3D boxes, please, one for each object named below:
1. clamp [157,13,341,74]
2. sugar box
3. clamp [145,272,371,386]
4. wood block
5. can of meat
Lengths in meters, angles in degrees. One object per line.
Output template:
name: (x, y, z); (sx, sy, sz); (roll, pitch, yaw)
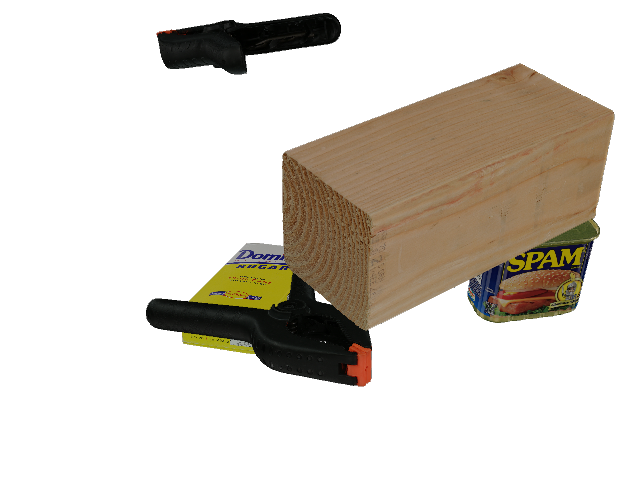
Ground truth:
clamp: (-0.068, -0.165, 0.885); (0.120, 0.039, 0.172); (-17, 21, -34)
sugar box: (-0.068, 0.056, 1.122); (0.093, 0.048, 0.176); (6, 27, 17)
clamp: (-0.021, 0.065, 0.878); (0.164, 0.036, 0.210); (-20, 26, -39)
wood block: (0.084, -0.034, 0.703); (0.205, 0.090, 0.091); (-23, 42, -29)
can of meat: (0.181, 0.020, 0.922); (0.102, 0.084, 0.057); (-5, 35, -14)
